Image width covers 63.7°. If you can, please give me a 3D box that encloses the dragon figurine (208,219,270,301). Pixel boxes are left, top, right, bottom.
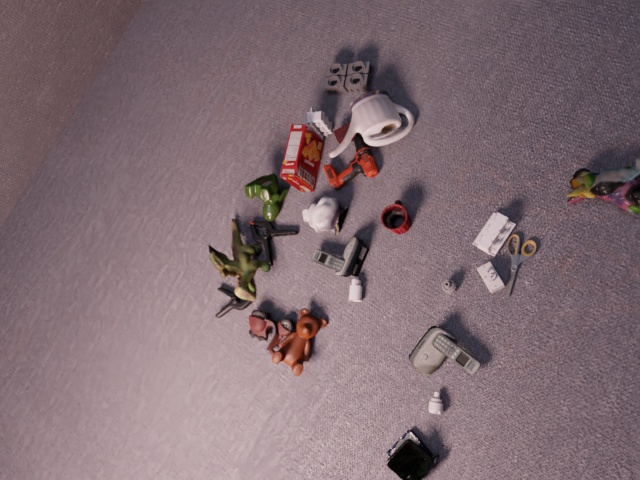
[{"bbox_3d":[-0.318,0.063,1.914,0.121,0.241,0.417,-39,63,16],"label":"dragon figurine"}]

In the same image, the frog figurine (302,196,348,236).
[{"bbox_3d":[0.006,-0.095,1.880,0.160,0.123,0.136,17,101,18],"label":"frog figurine"}]

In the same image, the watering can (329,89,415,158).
[{"bbox_3d":[0.171,-0.432,1.898,0.348,0.102,0.228,-18,63,-4],"label":"watering can"}]
